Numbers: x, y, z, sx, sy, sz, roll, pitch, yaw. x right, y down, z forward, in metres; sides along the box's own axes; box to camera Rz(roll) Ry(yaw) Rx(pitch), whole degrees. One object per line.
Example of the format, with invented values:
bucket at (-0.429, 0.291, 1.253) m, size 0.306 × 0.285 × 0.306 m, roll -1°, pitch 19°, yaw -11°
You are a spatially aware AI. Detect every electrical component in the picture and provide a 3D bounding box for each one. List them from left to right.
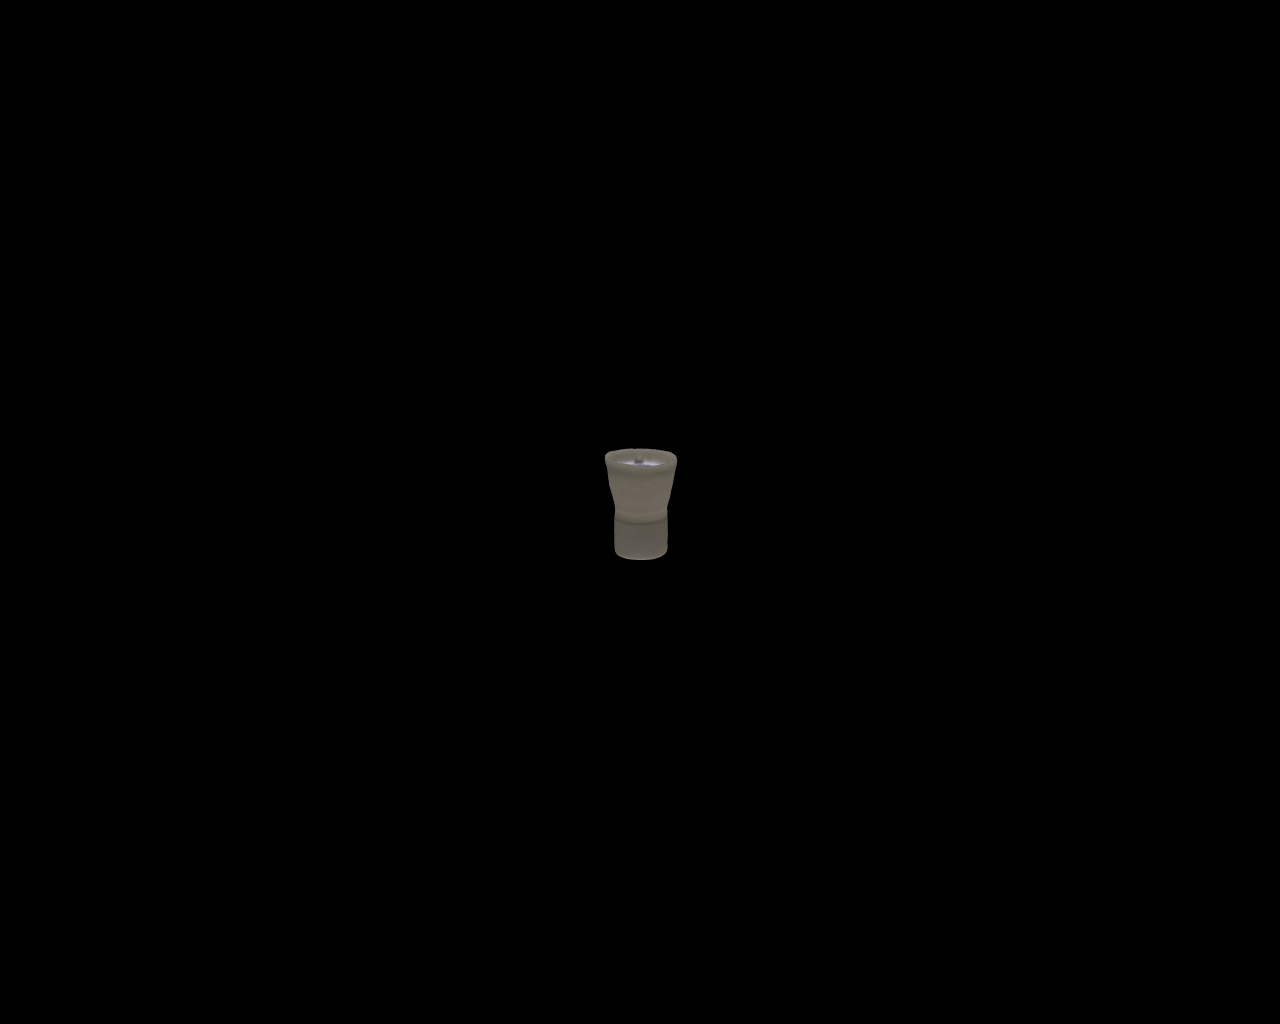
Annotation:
electrical component at (0.001, -0.003, 0.650) m, size 0.044 × 0.065 × 0.044 m, roll 0°, pitch 16°, yaw 0°
